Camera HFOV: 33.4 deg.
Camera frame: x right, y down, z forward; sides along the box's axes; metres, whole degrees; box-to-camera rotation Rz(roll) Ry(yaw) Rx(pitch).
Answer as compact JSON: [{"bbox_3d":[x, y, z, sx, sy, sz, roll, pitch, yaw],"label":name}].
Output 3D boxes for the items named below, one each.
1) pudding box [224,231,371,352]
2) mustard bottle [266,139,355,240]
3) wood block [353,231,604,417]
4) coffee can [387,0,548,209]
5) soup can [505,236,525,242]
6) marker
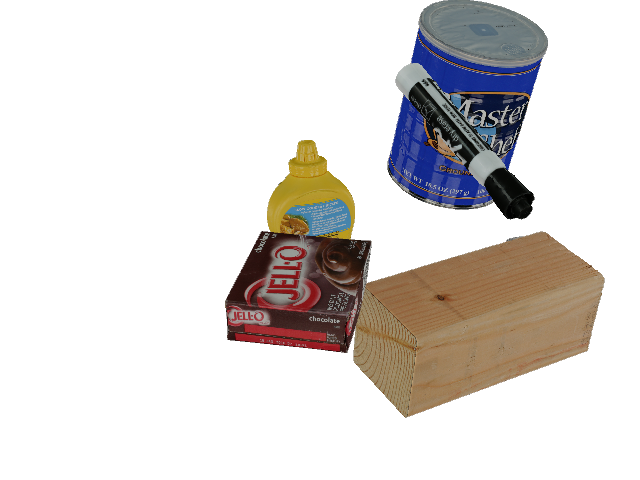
[{"bbox_3d":[-0.014,0.036,0.794,0.090,0.039,0.113,6,27,9],"label":"pudding box"},{"bbox_3d":[-0.009,-0.015,1.161,0.096,0.192,0.058,-10,23,-15],"label":"mustard bottle"},{"bbox_3d":[0.142,0.071,0.964,0.205,0.090,0.091,-15,37,-26],"label":"wood block"},{"bbox_3d":[0.118,-0.112,0.877,0.102,0.140,0.103,7,37,-5],"label":"coffee can"},{"bbox_3d":[0.239,0.054,1.217,0.068,0.102,0.068,3,19,-1],"label":"soup can"},{"bbox_3d":[0.079,-0.055,0.591,0.020,0.020,0.121,0,43,-39],"label":"marker"}]
